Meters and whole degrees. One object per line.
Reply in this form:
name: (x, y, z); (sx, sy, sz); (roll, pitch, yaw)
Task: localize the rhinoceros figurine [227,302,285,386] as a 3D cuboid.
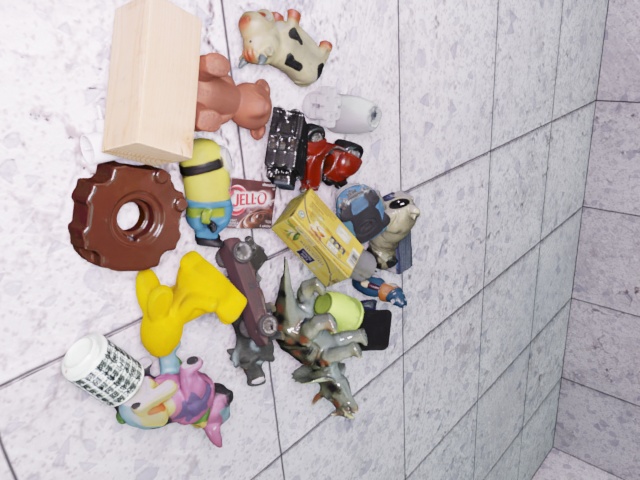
rhinoceros figurine: (-0.131, 0.201, 1.059); (0.112, 0.073, 0.190); (-30, 123, -41)

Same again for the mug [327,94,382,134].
mug: (0.078, -0.252, 1.120); (0.109, 0.107, 0.081); (36, 76, -46)

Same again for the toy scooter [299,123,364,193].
toy scooter: (0.013, -0.151, 1.106); (0.183, 0.075, 0.135); (13, 94, -48)

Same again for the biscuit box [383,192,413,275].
biscuit box: (0.193, -0.017, 1.365); (0.063, 0.059, 0.202); (-27, 122, -40)

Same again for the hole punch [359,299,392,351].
hole punch: (0.107, 0.210, 1.339); (0.116, 0.092, 0.142); (2, 106, -18)

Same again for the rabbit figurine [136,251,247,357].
rabbit figurine: (-0.230, 0.113, 0.885); (0.173, 0.122, 0.162); (-49, 138, -13)

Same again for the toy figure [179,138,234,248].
toy figure: (-0.190, -0.078, 0.896); (0.089, 0.082, 0.180); (-11, 113, -48)

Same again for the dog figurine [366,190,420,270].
dog figurine: (0.176, -0.008, 1.271); (0.121, 0.173, 0.190); (-33, 119, -24)

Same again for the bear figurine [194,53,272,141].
bear figurine: (-0.138, -0.222, 0.872); (0.196, 0.132, 0.120); (6, 100, -43)

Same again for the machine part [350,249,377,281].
machine part: (0.054, 0.038, 1.211); (0.243, 0.079, 0.079); (27, 82, -49)

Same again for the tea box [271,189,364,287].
tea box: (-0.002, -0.003, 1.052); (0.169, 0.068, 0.098); (48, 44, -16)

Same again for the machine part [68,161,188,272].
machine part: (-0.289, -0.035, 0.816); (0.179, 0.056, 0.179); (-19, 117, -43)

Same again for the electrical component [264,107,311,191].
electrical component: (-0.058, -0.159, 0.974); (0.115, 0.058, 0.134); (25, 73, -80)

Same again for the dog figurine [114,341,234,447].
dog figurine: (-0.243, 0.295, 0.942); (0.191, 0.109, 0.218); (-39, 132, -35)

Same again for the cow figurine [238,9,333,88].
cow figurine: (-0.069, -0.336, 0.948); (0.194, 0.086, 0.127); (24, 78, -50)

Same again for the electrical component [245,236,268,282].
electrical component: (-0.131, 0.039, 1.045); (0.063, 0.021, 0.093); (-53, 135, -24)

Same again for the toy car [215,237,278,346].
toy car: (-0.128, 0.091, 0.964); (0.053, 0.089, 0.202); (-21, 91, -38)

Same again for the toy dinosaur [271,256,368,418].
toy dinosaur: (-0.029, 0.203, 1.136); (0.404, 0.192, 0.131); (54, 19, -24)

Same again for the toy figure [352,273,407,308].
toy figure: (0.145, 0.118, 1.283); (0.064, 0.155, 0.057); (-19, 119, -43)

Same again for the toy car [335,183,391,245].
toy car: (0.074, -0.065, 1.129); (0.109, 0.103, 0.161); (-33, 143, -1)
